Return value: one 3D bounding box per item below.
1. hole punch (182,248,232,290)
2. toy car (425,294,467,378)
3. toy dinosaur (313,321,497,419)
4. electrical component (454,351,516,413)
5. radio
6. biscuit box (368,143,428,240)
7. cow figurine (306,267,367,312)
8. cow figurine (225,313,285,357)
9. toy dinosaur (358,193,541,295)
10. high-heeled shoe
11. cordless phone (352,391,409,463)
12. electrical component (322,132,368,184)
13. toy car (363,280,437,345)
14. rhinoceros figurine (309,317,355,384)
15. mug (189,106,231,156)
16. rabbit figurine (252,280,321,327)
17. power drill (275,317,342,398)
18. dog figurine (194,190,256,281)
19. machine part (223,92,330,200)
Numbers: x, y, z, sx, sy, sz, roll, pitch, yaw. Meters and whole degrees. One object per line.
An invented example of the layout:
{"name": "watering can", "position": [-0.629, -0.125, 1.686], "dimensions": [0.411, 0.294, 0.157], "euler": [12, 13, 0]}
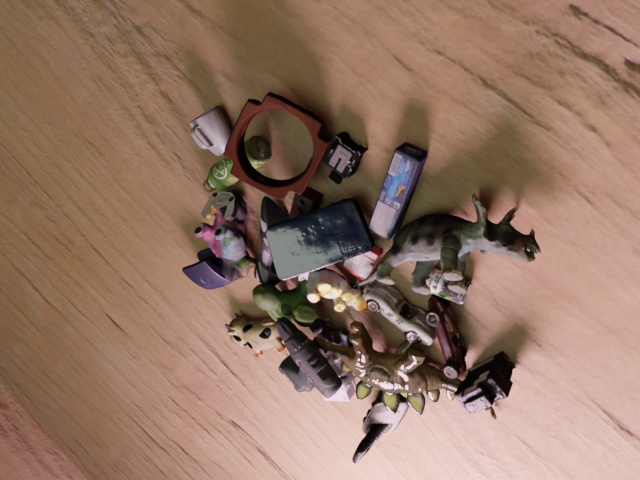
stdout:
{"name": "hole punch", "position": [-0.312, 0.089, 1.523], "dimensions": [0.142, 0.092, 0.115], "euler": [-22, 105, 34]}
{"name": "toy car", "position": [0.290, 0.215, 1.216], "dimensions": [0.053, 0.089, 0.202], "euler": [-10, 106, 35]}
{"name": "toy dinosaur", "position": [0.201, 0.320, 1.306], "dimensions": [0.472, 0.105, 0.198], "euler": [13, 117, 16]}
{"name": "electrical component", "position": [0.366, 0.324, 1.196], "dimensions": [0.058, 0.134, 0.115], "euler": [47, 130, 3]}
{"name": "radio", "position": [-0.003, -0.004, 1.226], "dimensions": [0.230, 0.073, 0.131], "euler": [-19, 92, 9]}
{"name": "biscuit box", "position": [0.165, -0.103, 1.148], "dimensions": [0.059, 0.063, 0.202], "euler": [29, 125, 17]}
{"name": "cow figurine", "position": [0.046, 0.118, 1.311], "dimensions": [0.167, 0.098, 0.068], "euler": [22, 123, -27]}
{"name": "cow figurine", "position": [-0.187, 0.264, 1.536], "dimensions": [0.195, 0.085, 0.127], "euler": [-19, 109, 39]}
{"name": "toy dinosaur", "position": [0.235, 0.009, 1.124], "dimensions": [0.405, 0.192, 0.131], "euler": [-3, 152, 46]}
{"name": "high-heeled shoe", "position": [-0.140, 0.007, 1.385], "dimensions": [0.145, 0.086, 0.248], "euler": [0, 111, 41]}
{"name": "cordless phone", "position": [0.143, 0.476, 1.377], "dimensions": [0.089, 0.184, 0.146], "euler": [33, 127, 19]}
{"name": "electrical component", "position": [0.046, -0.173, 1.196], "dimensions": [0.075, 0.048, 0.119], "euler": [40, 126, 8]}
{"name": "toy car", "position": [0.189, 0.169, 1.263], "dimensions": [0.202, 0.073, 0.056], "euler": [38, 131, 9]}
{"name": "rhinoceros figurine", "position": [0.044, 0.287, 1.412], "dimensions": [0.190, 0.073, 0.112], "euler": [44, 129, 4]}
{"name": "mug", "position": [-0.260, -0.257, 1.309], "dimensions": [0.081, 0.109, 0.107], "euler": [-21, 114, 33]}
{"name": "rabbit figurine", "position": [-0.091, 0.153, 1.393], "dimensions": [0.170, 0.121, 0.159], "euler": [16, 158, -3]}
{"name": "power drill", "position": [-0.046, 0.308, 1.384], "dimensions": [0.232, 0.086, 0.207], "euler": [47, 148, 9]}
{"name": "dog figurine", "position": [-0.225, -0.002, 1.420], "dimensions": [0.109, 0.191, 0.219], "euler": [3, 149, 27]}
{"name": "machine part", "position": [-0.095, -0.208, 1.193], "dimensions": [0.201, 0.087, 0.201], "euler": [27, 108, -3]}
